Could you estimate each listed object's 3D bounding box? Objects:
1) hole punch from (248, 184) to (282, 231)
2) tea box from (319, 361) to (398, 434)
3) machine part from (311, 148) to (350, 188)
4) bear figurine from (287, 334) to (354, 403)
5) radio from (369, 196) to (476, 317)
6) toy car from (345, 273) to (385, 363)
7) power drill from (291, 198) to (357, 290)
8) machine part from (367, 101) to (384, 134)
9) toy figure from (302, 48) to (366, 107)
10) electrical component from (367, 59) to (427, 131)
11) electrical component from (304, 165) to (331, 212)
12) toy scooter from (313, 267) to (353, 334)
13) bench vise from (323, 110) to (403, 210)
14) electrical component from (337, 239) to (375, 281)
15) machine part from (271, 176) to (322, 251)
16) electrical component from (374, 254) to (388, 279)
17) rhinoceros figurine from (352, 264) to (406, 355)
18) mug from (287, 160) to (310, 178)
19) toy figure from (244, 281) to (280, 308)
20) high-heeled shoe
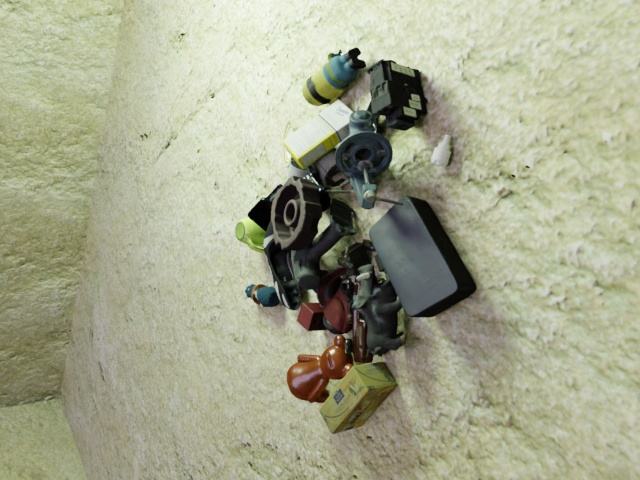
[{"bbox_3d":[-0.120,-0.079,1.489,0.115,0.092,0.142,43,135,-9],"label":"hole punch"},{"bbox_3d":[0.083,0.352,1.200,0.068,0.098,0.169,56,127,36],"label":"tea box"},{"bbox_3d":[0.006,-0.209,1.342,0.243,0.079,0.079,52,126,39],"label":"machine part"},{"bbox_3d":[0.017,0.310,1.293,0.196,0.132,0.120,-34,62,24],"label":"bear figurine"},{"bbox_3d":[0.198,0.036,1.082,0.131,0.073,0.230,-43,55,31],"label":"radio"},{"bbox_3d":[0.100,0.173,1.192,0.053,0.089,0.202,104,169,-88],"label":"toy car"},{"bbox_3d":[-0.003,-0.004,1.313,0.207,0.086,0.232,-43,28,28],"label":"power drill"},{"bbox_3d":[0.125,-0.288,1.218,0.084,0.039,0.138,62,147,37],"label":"machine part"},{"bbox_3d":[0.028,-0.397,1.312,0.180,0.089,0.082,-30,58,49],"label":"toy figure"},{"bbox_3d":[0.162,-0.298,1.123,0.058,0.115,0.134,-21,70,51],"label":"electrical component"},{"bbox_3d":[-0.014,-0.128,1.332,0.048,0.119,0.075,-35,55,0],"label":"electrical component"},{"bbox_3d":[0.046,0.125,1.279,0.135,0.075,0.184,-53,45,33],"label":"toy scooter"},{"bbox_3d":[0.090,-0.142,1.138,0.241,0.129,0.223,-96,12,-46],"label":"bench vise"},{"bbox_3d":[0.084,0.040,1.222,0.045,0.102,0.078,6,118,55],"label":"electrical component"},{"bbox_3d":[-0.056,-0.061,1.280,0.179,0.056,0.179,-21,65,57],"label":"machine part"},{"bbox_3d":[0.152,0.040,1.190,0.063,0.021,0.094,-39,58,42],"label":"electrical component"},{"bbox_3d":[0.125,0.145,1.138,0.112,0.073,0.190,-9,86,7],"label":"rhinoceros figurine"},{"bbox_3d":[-0.057,-0.153,1.415,0.110,0.081,0.107,42,127,43],"label":"mug"},{"bbox_3d":[-0.168,0.160,1.551,0.155,0.064,0.057,7,131,56],"label":"toy figure"},{"bbox_3d":[-0.093,0.061,1.411,0.145,0.086,0.248,-121,21,-60],"label":"high-heeled shoe"}]
